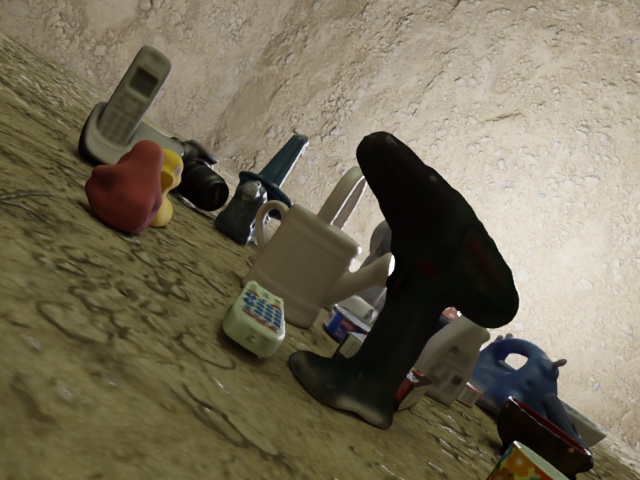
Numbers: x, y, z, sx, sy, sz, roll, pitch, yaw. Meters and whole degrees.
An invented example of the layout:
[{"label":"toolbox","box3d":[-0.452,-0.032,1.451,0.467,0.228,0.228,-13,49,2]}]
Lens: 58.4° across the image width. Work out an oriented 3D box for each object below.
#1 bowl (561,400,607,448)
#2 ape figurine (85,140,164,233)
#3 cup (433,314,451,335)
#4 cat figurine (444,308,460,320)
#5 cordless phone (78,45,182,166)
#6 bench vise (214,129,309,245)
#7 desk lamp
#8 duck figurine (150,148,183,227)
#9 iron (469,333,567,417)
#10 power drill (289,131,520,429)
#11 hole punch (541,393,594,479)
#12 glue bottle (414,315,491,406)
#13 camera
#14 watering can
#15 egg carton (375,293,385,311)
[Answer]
[{"label":"bowl","box3d":[0.424,0.328,1.040,0.167,0.074,0.167,34,3,-2]},{"label":"ape figurine","box3d":[-0.187,-0.058,0.576,0.078,0.092,0.076,32,4,-26]},{"label":"cup","box3d":[0.151,0.147,0.851,0.118,0.095,0.091,31,4,-38]},{"label":"cat figurine","box3d":[0.239,0.175,1.092,0.067,0.117,0.128,35,4,26]},{"label":"cordless phone","box3d":[-0.247,-0.171,0.831,0.148,0.185,0.093,31,4,-37]},{"label":"bench vise","box3d":[-0.080,-0.093,1.000,0.122,0.219,0.207,33,3,-15]},{"label":"desk lamp","box3d":[0.123,0.042,1.073,0.118,0.213,0.204,34,3,11]},{"label":"duck figurine","box3d":[-0.200,-0.071,0.695,0.078,0.086,0.104,32,4,-25]},{"label":"iron","box3d":[0.326,0.225,0.997,0.119,0.141,0.258,33,3,-12]},{"label":"power drill","box3d":[0.069,0.048,0.496,0.230,0.208,0.075,32,4,-32]},{"label":"hole punch","box3d":[0.335,0.276,0.795,0.100,0.091,0.109,36,4,31]},{"label":"glue bottle","box3d":[0.188,0.131,0.759,0.078,0.173,0.037,33,3,-18]},{"label":"camera","box3d":[-0.226,-0.119,1.005,0.136,0.101,0.144,36,4,33]},{"label":"watering can","box3d":[0.007,0.003,0.680,0.173,0.194,0.101,33,3,-9]},{"label":"egg carton","box3d":[0.150,0.137,1.197,0.149,0.069,0.108,36,4,39]}]
